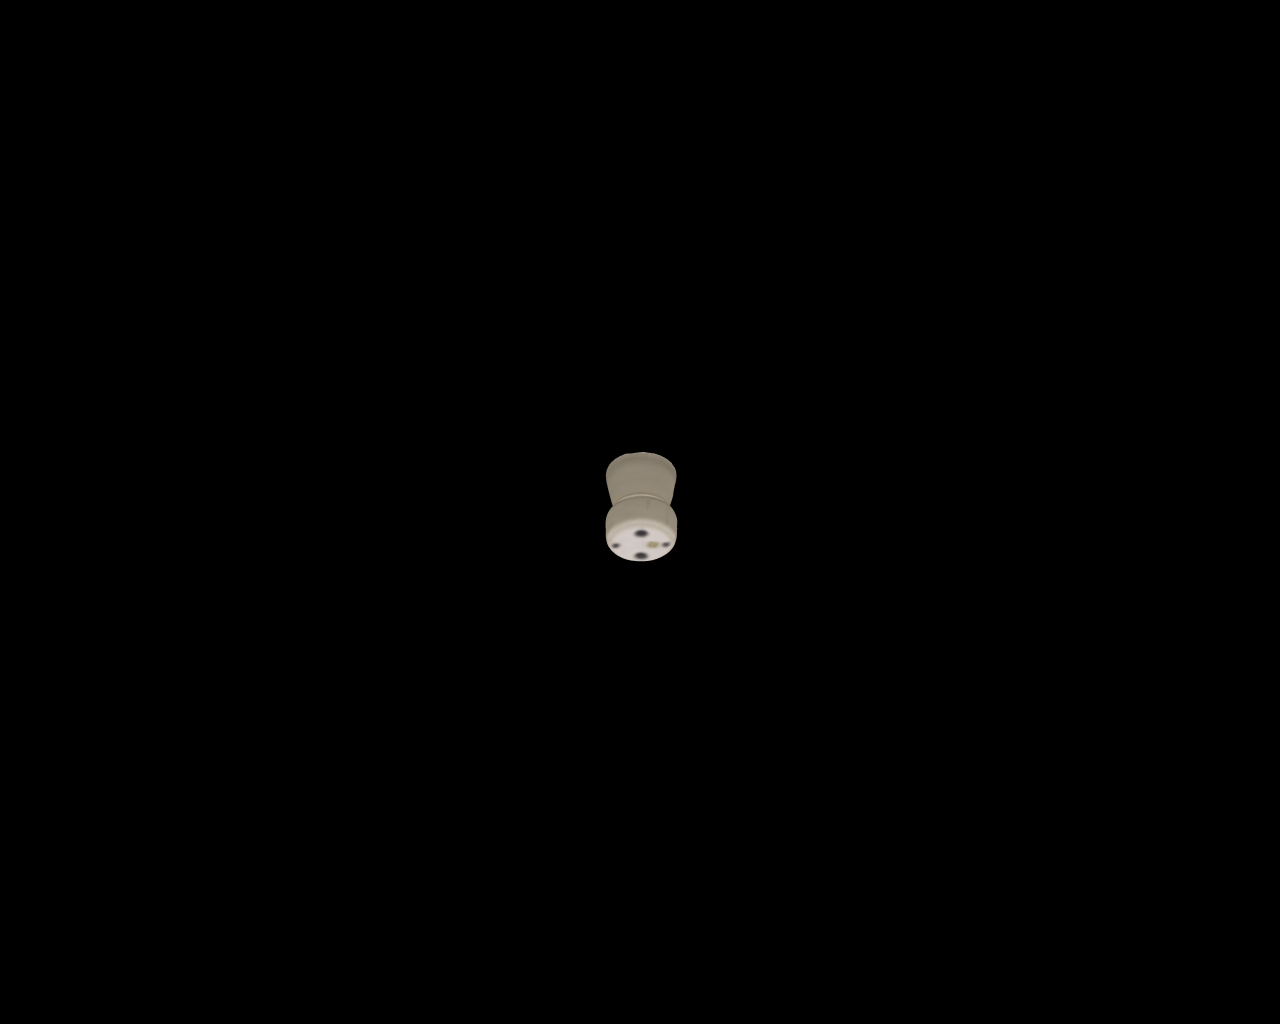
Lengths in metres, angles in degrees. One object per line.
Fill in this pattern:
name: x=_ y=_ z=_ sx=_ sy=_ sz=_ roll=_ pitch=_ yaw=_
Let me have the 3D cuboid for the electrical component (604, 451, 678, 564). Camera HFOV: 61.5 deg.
electrical component: x=0.001 y=-0.003 z=0.650 sx=0.045 sy=0.055 sz=0.044 roll=0 pitch=-37 yaw=0
